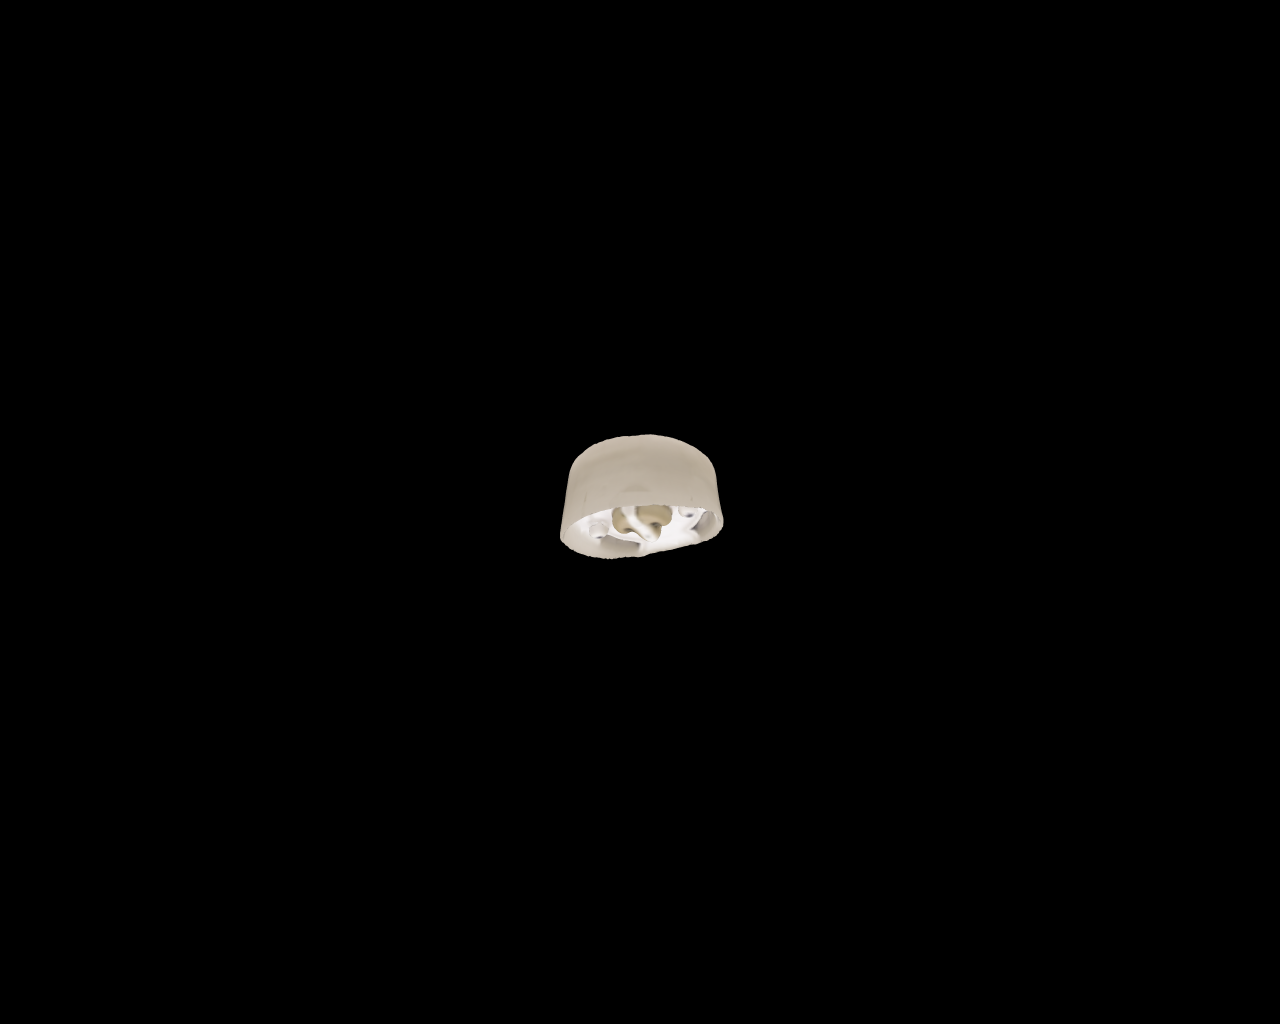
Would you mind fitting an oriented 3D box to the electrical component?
[{"bbox_3d":[0.001,-0.003,0.650,0.099,0.064,0.099,0,-31,0],"label":"electrical component"}]
